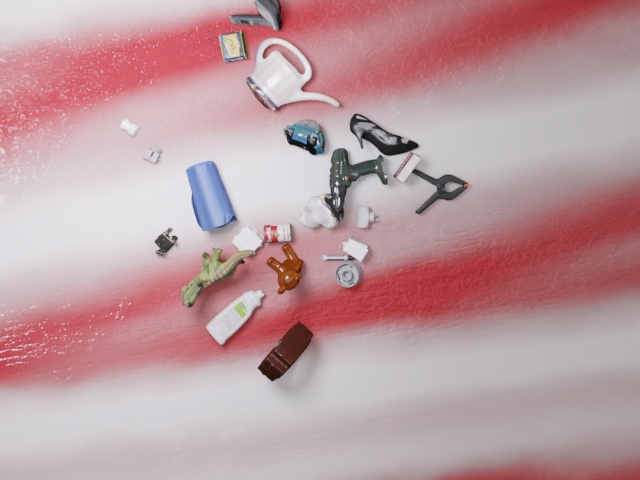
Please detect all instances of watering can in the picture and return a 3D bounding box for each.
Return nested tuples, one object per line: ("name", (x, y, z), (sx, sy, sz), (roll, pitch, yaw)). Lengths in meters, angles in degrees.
("watering can", (-0.112, -0.543, 1.817), (0.223, 0.105, 0.347), (-42, 93, 9))

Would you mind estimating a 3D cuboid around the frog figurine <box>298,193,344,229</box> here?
("frog figurine", (0.006, -0.095, 1.891), (0.136, 0.125, 0.157), (44, 135, -13))

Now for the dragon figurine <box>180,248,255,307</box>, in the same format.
("dragon figurine", (-0.392, 0.146, 1.835), (0.121, 0.406, 0.247), (42, 60, -19))
